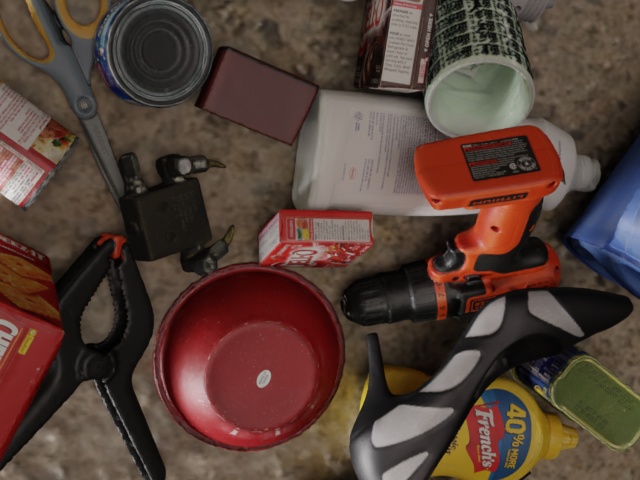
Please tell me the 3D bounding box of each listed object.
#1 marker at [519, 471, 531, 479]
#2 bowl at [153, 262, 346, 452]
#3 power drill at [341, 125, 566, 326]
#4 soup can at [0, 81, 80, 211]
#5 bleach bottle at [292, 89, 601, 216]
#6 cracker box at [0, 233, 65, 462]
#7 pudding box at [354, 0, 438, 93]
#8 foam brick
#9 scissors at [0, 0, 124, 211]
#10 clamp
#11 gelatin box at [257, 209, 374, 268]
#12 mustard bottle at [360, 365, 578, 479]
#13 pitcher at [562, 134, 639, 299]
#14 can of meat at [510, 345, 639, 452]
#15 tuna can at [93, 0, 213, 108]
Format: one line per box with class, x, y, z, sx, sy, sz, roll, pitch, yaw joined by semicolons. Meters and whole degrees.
marker;0.140;0.236;0.945;0.121;0.020;0.020;-41;106;-4
bowl;-0.051;0.102;0.858;0.162;0.055;0.162;-2;101;-13
power drill;0.106;-0.002;0.827;0.184;0.057;0.188;-12;147;-7
soup can;-0.236;-0.077;0.776;0.102;0.068;0.068;37;90;-16
bleach bottle;0.109;-0.059;0.864;0.250;0.068;0.102;6;97;-16
cracker box;-0.244;0.091;0.728;0.072;0.214;0.164;28;92;-19
pudding box;0.057;-0.158;0.808;0.039;0.113;0.090;6;98;-10
foam brick;-0.050;-0.111;0.822;0.078;0.053;0.051;21;94;-15
scissors;-0.168;-0.120;0.811;0.096;0.016;0.201;-37;106;-5
clamp;-0.170;0.102;0.828;0.164;0.036;0.210;19;85;-38
gelatin box;-0.005;0.001;0.833;0.073;0.089;0.030;2;76;-15
mustard bottle;0.130;0.162;0.909;0.191;0.058;0.096;7;91;-15
pitcher;0.316;-0.064;0.872;0.145;0.149;0.243;34;88;-16
can of meat;0.224;0.127;0.913;0.102;0.084;0.057;37;91;-16
tuna can;-0.124;-0.142;0.799;0.086;0.034;0.086;-5;102;-26
